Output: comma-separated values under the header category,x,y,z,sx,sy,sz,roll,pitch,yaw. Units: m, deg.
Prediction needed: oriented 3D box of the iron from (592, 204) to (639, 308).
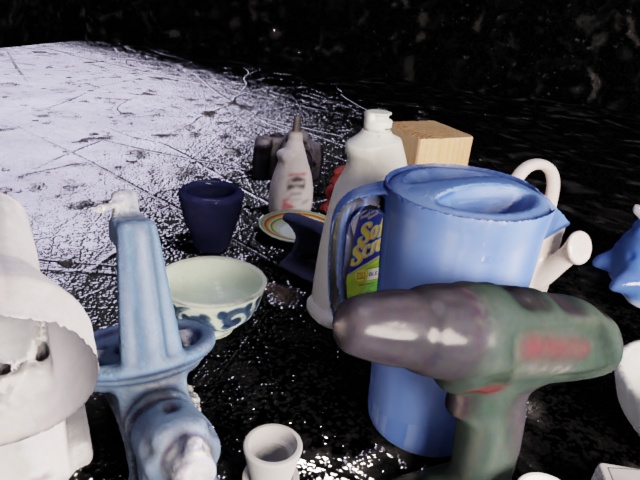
category,x,y,z,sx,sy,sz,roll,pitch,yaw
iron,0.527,0.031,0.784,0.258,0.141,0.118,7,24,4

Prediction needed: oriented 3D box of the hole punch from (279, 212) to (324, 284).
category,x,y,z,sx,sy,sz,roll,pitch,yaw
hole punch,0.007,0.003,0.794,0.108,0.091,0.101,24,30,35

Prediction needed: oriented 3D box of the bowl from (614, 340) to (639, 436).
category,x,y,z,sx,sy,sz,roll,pitch,yaw
bowl,0.353,0.166,0.528,0.167,0.075,0.167,5,24,-2

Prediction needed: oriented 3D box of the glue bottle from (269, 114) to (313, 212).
category,x,y,z,sx,sy,sz,roll,pitch,yaw
glue bottle,-0.045,-0.126,0.967,0.078,0.173,0.037,-11,29,-33

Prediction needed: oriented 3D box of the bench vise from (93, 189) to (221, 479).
category,x,y,z,sx,sy,sz,roll,pitch,yaw
bench vise,-0.117,0.083,0.432,0.206,0.220,0.122,24,30,35

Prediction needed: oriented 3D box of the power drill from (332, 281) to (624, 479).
category,x,y,z,sx,sy,sz,roll,pitch,yaw
power drill,0.106,0.122,0.409,0.230,0.208,0.075,-6,27,-24

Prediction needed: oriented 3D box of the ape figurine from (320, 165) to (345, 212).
category,x,y,z,sx,sy,sz,roll,pitch,yaw
ape figurine,0.039,-0.087,0.999,0.076,0.092,0.078,7,24,4

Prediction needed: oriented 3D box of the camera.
category,x,y,z,sx,sy,sz,roll,pitch,yaw
camera,-0.066,-0.162,1.132,0.143,0.101,0.137,5,24,-1

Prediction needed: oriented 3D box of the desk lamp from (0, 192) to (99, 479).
category,x,y,z,sx,sy,sz,roll,pitch,yaw
desk lamp,-0.229,0.084,0.411,0.118,0.214,0.202,-7,27,-26

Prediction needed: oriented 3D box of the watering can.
category,x,y,z,sx,sy,sz,roll,pitch,yaw
watering can,0.276,-0.010,0.757,0.172,0.194,0.101,24,30,36

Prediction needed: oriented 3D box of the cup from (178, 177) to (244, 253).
category,x,y,z,sx,sy,sz,roll,pitch,yaw
cup,-0.158,-0.036,0.838,0.092,0.095,0.117,2,24,-7
